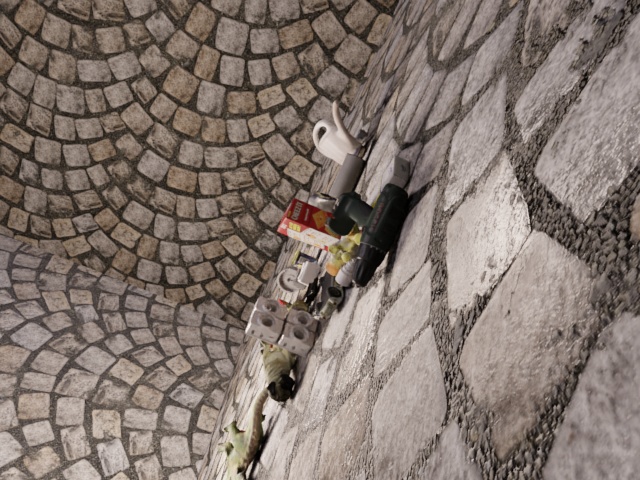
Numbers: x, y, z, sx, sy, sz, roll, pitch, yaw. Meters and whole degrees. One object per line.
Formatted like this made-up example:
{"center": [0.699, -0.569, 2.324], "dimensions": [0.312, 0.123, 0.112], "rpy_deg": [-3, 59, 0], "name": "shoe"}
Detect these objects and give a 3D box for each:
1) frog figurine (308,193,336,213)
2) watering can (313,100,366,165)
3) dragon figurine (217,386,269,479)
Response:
{"center": [0.006, -0.103, 2.037], "dimensions": [0.138, 0.123, 0.158], "rpy_deg": [-5, -66, -60], "name": "frog figurine"}
{"center": [0.079, -0.385, 1.965], "dimensions": [0.105, 0.224, 0.343], "rpy_deg": [-51, 1, -21], "name": "watering can"}
{"center": [-0.215, 0.643, 1.507], "dimensions": [0.248, 0.122, 0.402], "rpy_deg": [-107, 35, -52], "name": "dragon figurine"}
